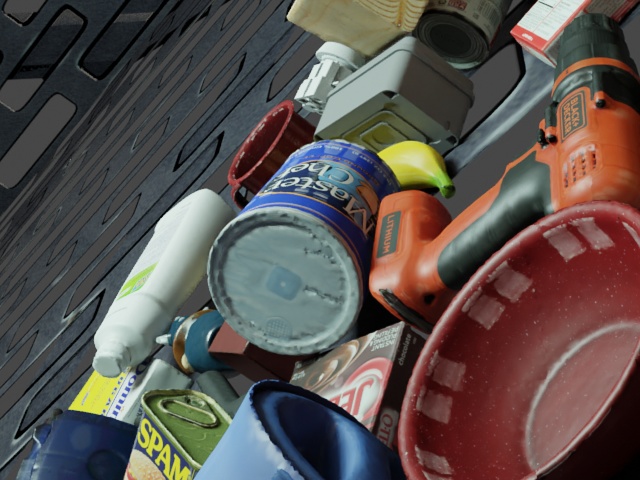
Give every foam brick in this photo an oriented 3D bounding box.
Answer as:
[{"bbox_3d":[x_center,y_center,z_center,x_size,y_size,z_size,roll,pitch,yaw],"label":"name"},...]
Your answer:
[{"bbox_3d":[-0.041,0.077,0.814,0.051,0.053,0.078,-60,21,-17],"label":"foam brick"}]

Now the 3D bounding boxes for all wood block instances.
[{"bbox_3d":[0.039,-0.219,0.898,0.091,0.090,0.206,-62,8,-1],"label":"wood block"}]

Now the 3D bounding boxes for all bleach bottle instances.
[{"bbox_3d":[-0.162,0.049,1.055,0.103,0.068,0.250,-37,16,34],"label":"bleach bottle"}]

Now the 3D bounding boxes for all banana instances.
[{"bbox_3d":[0.035,-0.029,0.839,0.198,0.037,0.069,-33,29,46],"label":"banana"}]

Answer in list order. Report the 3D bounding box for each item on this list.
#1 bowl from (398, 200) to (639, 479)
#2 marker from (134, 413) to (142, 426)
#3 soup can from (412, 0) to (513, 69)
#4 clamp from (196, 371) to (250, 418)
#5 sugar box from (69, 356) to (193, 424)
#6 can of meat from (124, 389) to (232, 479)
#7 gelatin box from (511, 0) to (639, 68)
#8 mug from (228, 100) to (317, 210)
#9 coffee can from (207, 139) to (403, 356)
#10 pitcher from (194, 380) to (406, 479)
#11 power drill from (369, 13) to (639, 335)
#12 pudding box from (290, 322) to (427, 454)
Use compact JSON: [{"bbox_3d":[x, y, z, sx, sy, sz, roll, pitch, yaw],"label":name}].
[{"bbox_3d":[0.109,0.062,0.490,0.162,0.055,0.162,-46,21,23],"label":"bowl"},{"bbox_3d":[-0.125,0.158,0.900,0.121,0.020,0.020,-8,48,54],"label":"marker"},{"bbox_3d":[0.124,-0.200,0.875,0.069,0.068,0.102,-20,39,58],"label":"soup can"},{"bbox_3d":[-0.065,0.154,0.767,0.172,0.039,0.120,-9,61,61],"label":"clamp"},{"bbox_3d":[-0.189,0.155,1.036,0.093,0.048,0.176,-59,19,-15],"label":"sugar box"},{"bbox_3d":[-0.088,0.161,0.710,0.102,0.057,0.084,36,114,47],"label":"can of meat"},{"bbox_3d":[0.181,-0.161,0.736,0.089,0.030,0.073,-48,20,10],"label":"gelatin box"},{"bbox_3d":[-0.032,-0.059,0.973,0.117,0.081,0.093,-42,23,31],"label":"mug"},{"bbox_3d":[-0.005,0.001,0.731,0.103,0.103,0.140,-43,6,28],"label":"coffee can"},{"bbox_3d":[-0.048,0.197,0.507,0.243,0.149,0.145,-55,25,8],"label":"pitcher"},{"bbox_3d":[0.114,-0.039,0.644,0.188,0.057,0.184,-39,24,36],"label":"power drill"},{"bbox_3d":[0.016,0.108,0.652,0.114,0.039,0.090,-30,30,49],"label":"pudding box"}]
